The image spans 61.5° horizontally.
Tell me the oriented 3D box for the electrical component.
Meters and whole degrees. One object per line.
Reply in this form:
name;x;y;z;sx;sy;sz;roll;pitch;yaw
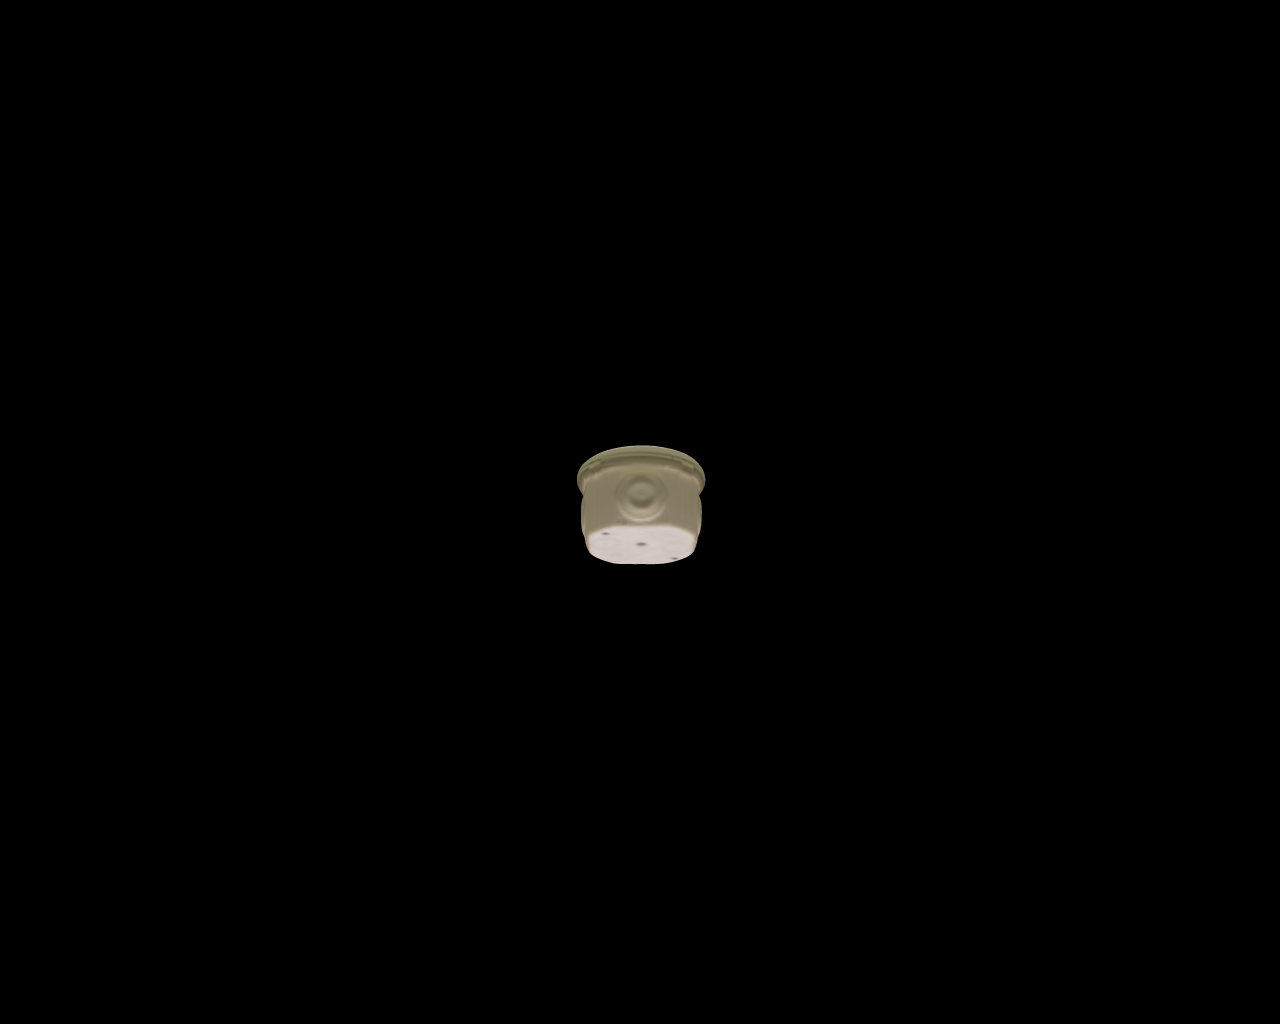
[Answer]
electrical component;0.001;-0.003;0.650;0.080;0.051;0.080;0;-23;0
